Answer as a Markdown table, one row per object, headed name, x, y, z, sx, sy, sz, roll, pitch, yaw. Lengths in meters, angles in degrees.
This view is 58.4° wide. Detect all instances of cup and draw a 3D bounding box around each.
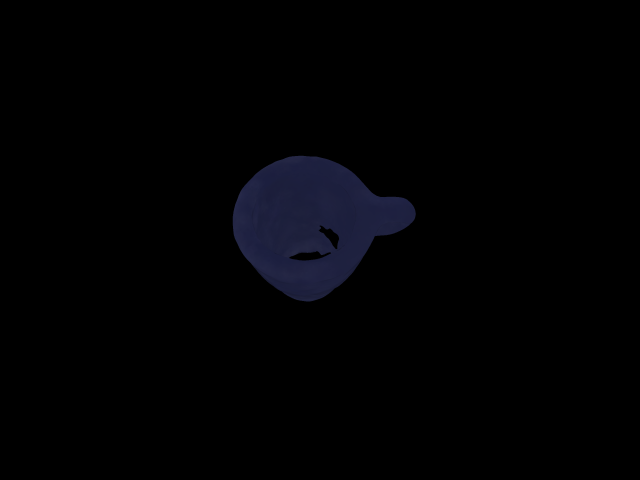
| name | x | y | z | sx | sy | sz | roll | pitch | yaw |
| --- | --- | --- | --- | --- | --- | --- | --- | --- | --- |
| cup | 0.004 | 0.001 | 0.400 | 0.118 | 0.095 | 0.091 | -6 | 63 | -3 |
